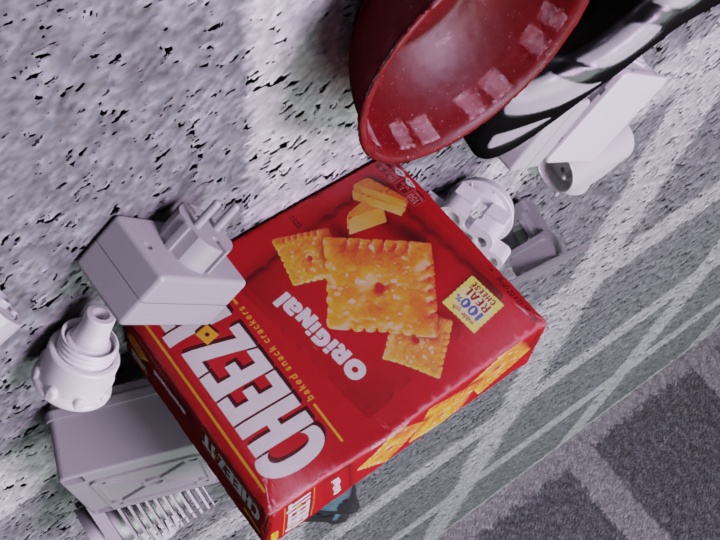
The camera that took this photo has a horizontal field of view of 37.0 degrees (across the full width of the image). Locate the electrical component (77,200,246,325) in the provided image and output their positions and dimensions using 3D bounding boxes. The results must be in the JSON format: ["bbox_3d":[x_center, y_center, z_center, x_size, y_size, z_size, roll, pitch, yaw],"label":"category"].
[{"bbox_3d":[-0.097,-0.011,0.597,0.075,0.047,0.083,-45,160,17],"label":"electrical component"}]

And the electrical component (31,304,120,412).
[{"bbox_3d":[-0.159,0.048,0.622,0.048,0.048,0.062,-14,143,-50],"label":"electrical component"}]

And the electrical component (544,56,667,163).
[{"bbox_3d":[0.173,-0.130,0.816,0.100,0.048,0.099,-10,146,-54],"label":"electrical component"}]

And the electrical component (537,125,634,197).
[{"bbox_3d":[0.191,-0.092,0.942,0.077,0.043,0.079,-29,159,-27],"label":"electrical component"}]

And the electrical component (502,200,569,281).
[{"bbox_3d":[0.153,-0.028,0.983,0.042,0.063,0.081,-32,164,20],"label":"electrical component"}]

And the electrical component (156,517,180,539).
[{"bbox_3d":[-0.177,0.205,0.948,0.044,0.044,0.065,-25,152,-35],"label":"electrical component"}]

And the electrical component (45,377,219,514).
[{"bbox_3d":[-0.146,0.118,0.735,0.109,0.056,0.108,-14,157,-7],"label":"electrical component"}]

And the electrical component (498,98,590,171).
[{"bbox_3d":[0.109,-0.108,0.754,0.077,0.047,0.065,-15,150,-49],"label":"electrical component"}]

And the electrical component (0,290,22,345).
[{"bbox_3d":[-0.199,0.035,0.526,0.065,0.044,0.044,-43,161,-2],"label":"electrical component"}]

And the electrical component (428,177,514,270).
[{"bbox_3d":[0.086,-0.037,0.838,0.057,0.078,0.058,-50,173,-43],"label":"electrical component"}]
